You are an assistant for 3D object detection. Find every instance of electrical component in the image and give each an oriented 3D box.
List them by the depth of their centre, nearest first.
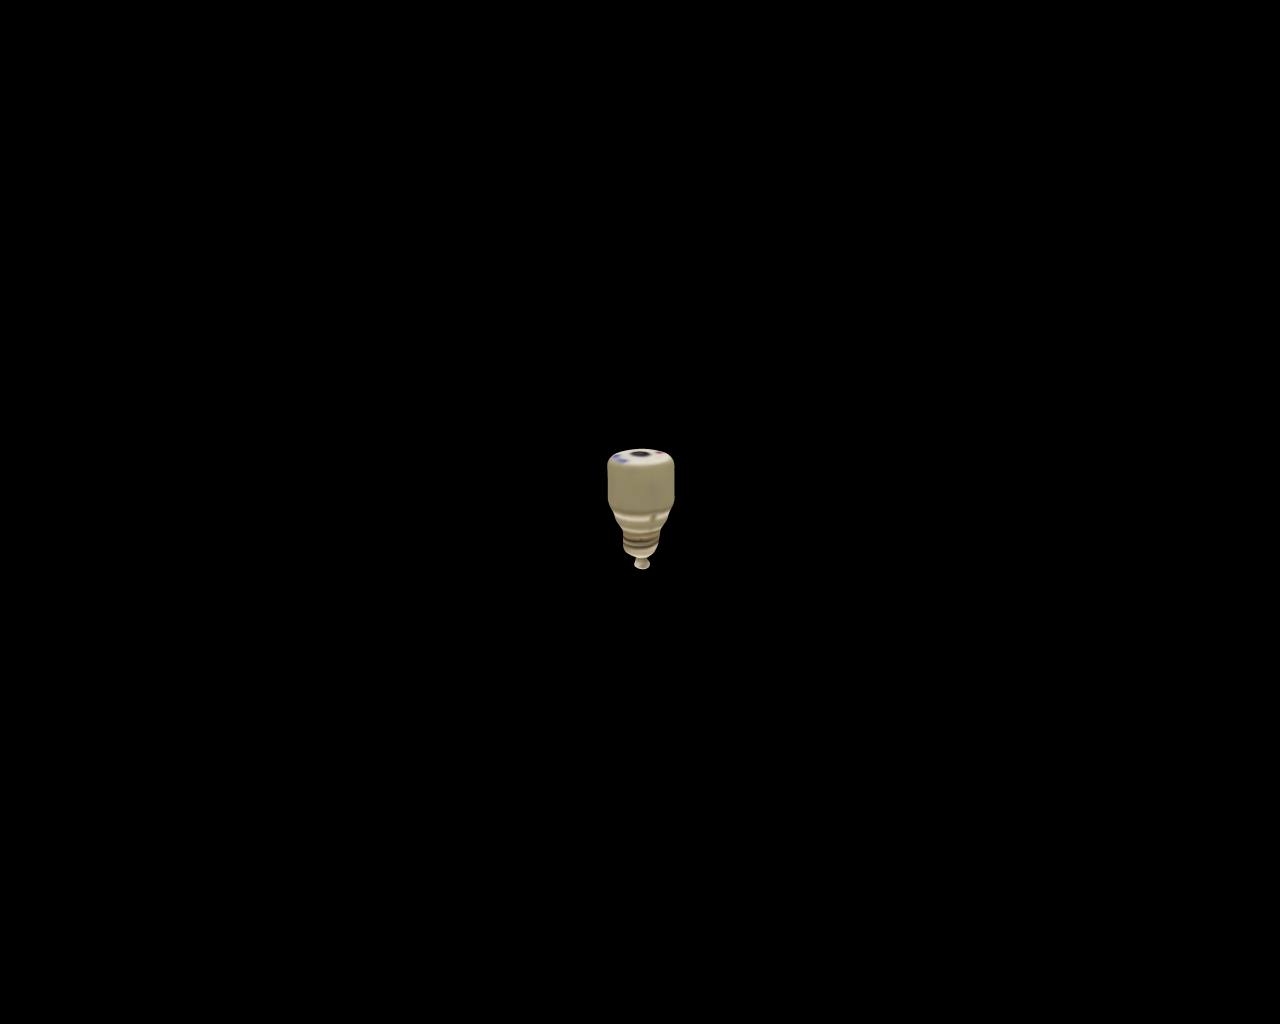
[{"bbox_3d":[0.001,-0.003,0.650,0.040,0.078,0.040,0,18,0],"label":"electrical component"}]
